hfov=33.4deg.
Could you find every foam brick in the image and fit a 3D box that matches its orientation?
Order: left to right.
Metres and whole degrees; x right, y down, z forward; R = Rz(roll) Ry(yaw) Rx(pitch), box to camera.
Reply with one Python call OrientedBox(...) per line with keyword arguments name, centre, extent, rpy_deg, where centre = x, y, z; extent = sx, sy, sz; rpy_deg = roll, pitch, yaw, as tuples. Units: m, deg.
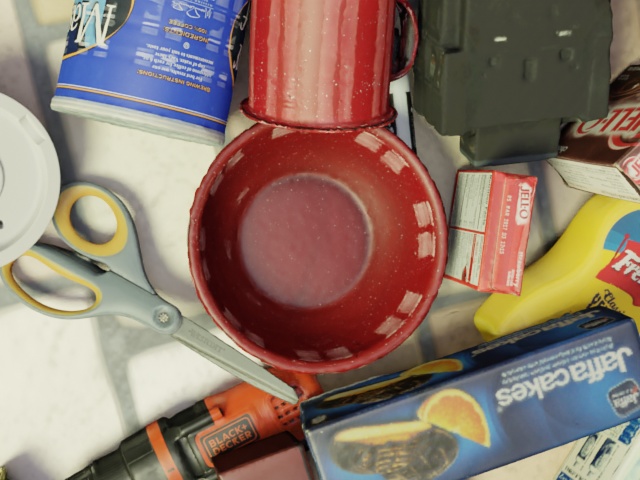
OrientedBox(name="foam brick", centre=(-0.026, 0.159, 0.625), extent=(0.051, 0.053, 0.078), rpy_deg=(-19, 92, -11))

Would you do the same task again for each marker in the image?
OrientedBox(name="marker", centre=(0.052, -0.077, 0.692), extent=(0.020, 0.020, 0.121), rpy_deg=(-6, 95, -8))

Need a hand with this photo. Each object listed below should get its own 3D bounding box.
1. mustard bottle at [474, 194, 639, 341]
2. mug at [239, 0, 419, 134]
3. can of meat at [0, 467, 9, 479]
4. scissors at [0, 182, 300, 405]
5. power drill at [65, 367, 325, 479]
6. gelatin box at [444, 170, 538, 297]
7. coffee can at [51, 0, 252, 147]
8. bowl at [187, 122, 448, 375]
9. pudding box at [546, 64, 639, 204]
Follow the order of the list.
OrientedBox(name="mustard bottle", centre=(0.196, 0.018, 0.699), extent=(0.191, 0.058, 0.096), rpy_deg=(-45, 115, -4))
OrientedBox(name="mug", centre=(0.011, -0.115, 0.617), extent=(0.117, 0.093, 0.081), rpy_deg=(-12, 116, -32))
OrientedBox(name="can of meat", centre=(-0.202, 0.207, 0.655), extent=(0.102, 0.057, 0.084), rpy_deg=(-44, 102, -3))
OrientedBox(name="scissors", centre=(-0.097, 0.027, 0.659), extent=(0.202, 0.016, 0.096), rpy_deg=(16, 84, 3))
OrientedBox(name="power drill", centre=(-0.052, 0.192, 0.675), extent=(0.184, 0.057, 0.187), rpy_deg=(-27, 98, -6))
OrientedBox(name="gelatin box", centre=(0.105, -0.006, 0.669), extent=(0.030, 0.089, 0.073), rpy_deg=(7, 93, -9))
OrientedBox(name="coffee can", centre=(-0.092, -0.134, 0.624), extent=(0.102, 0.103, 0.140), rpy_deg=(12, 92, -9))
OrientedBox(name="bowl", centre=(-0.004, 0.001, 0.667), extent=(0.162, 0.055, 0.162), rpy_deg=(0, 90, -11))
OrientedBox(name="pudding box", centre=(0.199, -0.069, 0.667), extent=(0.090, 0.113, 0.039), rpy_deg=(-42, 102, -4))
